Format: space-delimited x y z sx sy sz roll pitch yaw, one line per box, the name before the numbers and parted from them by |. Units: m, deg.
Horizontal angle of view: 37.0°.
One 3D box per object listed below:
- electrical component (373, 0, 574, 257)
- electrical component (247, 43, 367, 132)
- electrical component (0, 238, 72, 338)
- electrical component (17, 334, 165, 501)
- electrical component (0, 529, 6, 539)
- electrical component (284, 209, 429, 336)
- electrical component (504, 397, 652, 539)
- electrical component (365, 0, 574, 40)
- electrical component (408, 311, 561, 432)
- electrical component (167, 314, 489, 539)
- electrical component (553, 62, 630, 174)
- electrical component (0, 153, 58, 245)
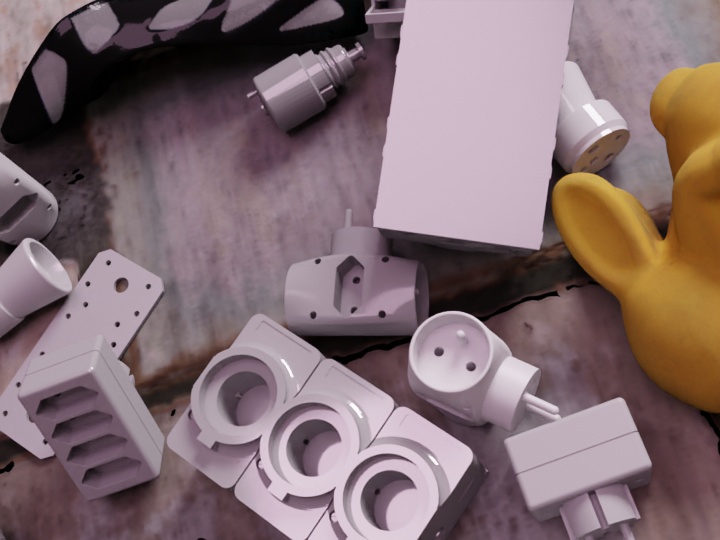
electrical component | 0.063 -0.088 0.595 0.089 0.062 0.150 8 87 5
electrical component | -0.032 -0.121 0.689 0.078 0.040 0.040 -30 65 2
electrical component | -0.224 0.016 0.688 0.065 0.044 0.044 -38 65 4
electrical component | -0.154 0.076 0.634 0.047 0.083 0.075 -20 28 7
electrical component | -0.249 0.187 0.619 0.095 0.059 0.053 -36 65 0
electrical component | 0.000 0.000 0.633 0.077 0.043 0.079 -1 69 14
electrical component | 0.120 0.116 0.555 0.066 0.047 0.076 -21 66 6
electrical component | 0.069 -0.183 0.667 0.121 0.063 0.078 0 29 15
electrical component | 0.070 0.061 0.573 0.079 0.077 0.043 24 77 21
electrical component | -0.019 0.101 0.589 0.150 0.061 0.089 31 80 23
electrical component | 0.126 -0.088 0.632 0.045 0.045 0.055 -34 65 1
electrical component | -0.246 -0.037 0.694 0.079 0.077 0.043 -45 66 -4
